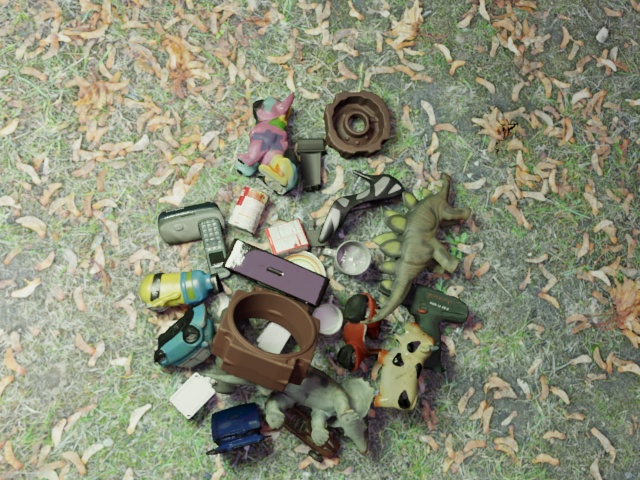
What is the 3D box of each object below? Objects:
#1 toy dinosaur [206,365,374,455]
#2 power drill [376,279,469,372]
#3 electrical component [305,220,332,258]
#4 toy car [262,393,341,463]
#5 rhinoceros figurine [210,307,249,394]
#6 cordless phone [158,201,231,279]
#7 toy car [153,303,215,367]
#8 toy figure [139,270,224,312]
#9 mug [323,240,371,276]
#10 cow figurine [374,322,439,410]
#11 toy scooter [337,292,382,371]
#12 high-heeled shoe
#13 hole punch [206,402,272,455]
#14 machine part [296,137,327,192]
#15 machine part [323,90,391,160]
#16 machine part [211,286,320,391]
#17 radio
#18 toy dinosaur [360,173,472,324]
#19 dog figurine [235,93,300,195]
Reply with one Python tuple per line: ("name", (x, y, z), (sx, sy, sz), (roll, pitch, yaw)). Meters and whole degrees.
("toy dinosaur", (-0.036, 0.327, 1.177), (0.405, 0.192, 0.131), (30, 103, -4))
("power drill", (0.236, 0.210, 1.295), (0.232, 0.086, 0.207), (9, 74, -7))
("electrical component", (-0.003, -0.004, 1.309), (0.063, 0.021, 0.094), (-6, 83, -10))
("toy car", (-0.040, 0.426, 1.231), (0.202, 0.053, 0.089), (39, 75, -1))
("rhinoceros figurine", (-0.199, 0.246, 1.201), (0.073, 0.112, 0.190), (8, 73, -10))
("cordless phone", (-0.286, 0.010, 1.243), (0.147, 0.089, 0.184), (-13, 103, -10))
("toy car", (-0.288, 0.229, 1.194), (0.161, 0.109, 0.102), (-42, 112, 6))
("toy figure", (-0.316, 0.108, 1.218), (0.180, 0.082, 0.089), (-14, 65, -3))
("mug", (0.059, 0.046, 1.269), (0.110, 0.107, 0.080), (9, 80, -3))
("cow figurine", (0.194, 0.280, 1.198), (0.127, 0.085, 0.194), (7, 87, 13))
("toy scooter", (0.110, 0.221, 1.257), (0.135, 0.075, 0.184), (26, 70, -38))
("high-heeled shoe", (0.103, -0.066, 1.297), (0.145, 0.086, 0.249), (28, 70, 2))
("hole punch", (-0.182, 0.413, 1.182), (0.142, 0.115, 0.092), (-10, 76, -10))
("machine part", (-0.020, -0.187, 1.325), (0.084, 0.039, 0.139), (2, 81, -13))
("machine part", (0.091, -0.288, 1.346), (0.179, 0.056, 0.179), (1, 81, -9))
("machine part", (-0.107, 0.196, 1.111), (0.201, 0.201, 0.087), (20, 123, -3))
("radio", (-0.098, 0.078, 1.208), (0.230, 0.131, 0.073), (24, 80, 0))
("toy dinosaur", (0.229, 0.012, 1.277), (0.198, 0.105, 0.471), (24, 62, -4))
("dog figurine", (-0.099, -0.239, 1.284), (0.192, 0.108, 0.219), (29, 76, 2))
